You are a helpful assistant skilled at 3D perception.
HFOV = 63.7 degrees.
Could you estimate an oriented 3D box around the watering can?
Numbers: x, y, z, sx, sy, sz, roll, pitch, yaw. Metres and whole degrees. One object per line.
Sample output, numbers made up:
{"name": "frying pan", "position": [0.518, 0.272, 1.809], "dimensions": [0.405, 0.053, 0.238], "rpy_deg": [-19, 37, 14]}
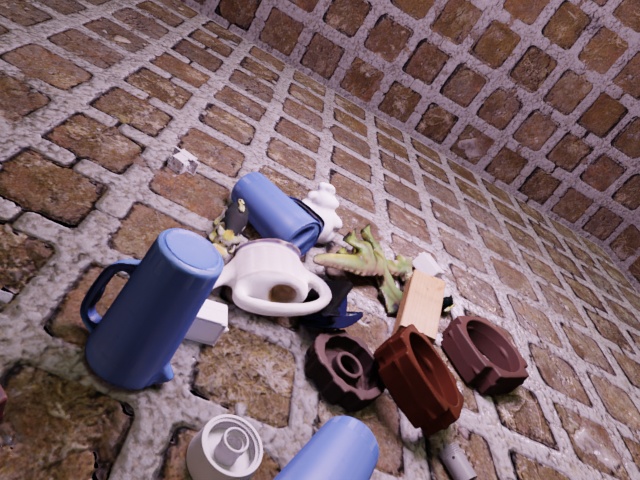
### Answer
{"name": "watering can", "position": [-0.149, 0.078, 1.082], "dimensions": [0.347, 0.102, 0.229], "rpy_deg": [7, 27, -13]}

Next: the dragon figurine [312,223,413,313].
{"name": "dragon figurine", "position": [0.146, 0.091, 1.387], "dimensions": [0.120, 0.244, 0.414], "rpy_deg": [-48, -13, 31]}

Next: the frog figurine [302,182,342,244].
{"name": "frog figurine", "position": [0.004, -0.072, 1.422], "dimensions": [0.137, 0.156, 0.125], "rpy_deg": [32, 28, -5]}
